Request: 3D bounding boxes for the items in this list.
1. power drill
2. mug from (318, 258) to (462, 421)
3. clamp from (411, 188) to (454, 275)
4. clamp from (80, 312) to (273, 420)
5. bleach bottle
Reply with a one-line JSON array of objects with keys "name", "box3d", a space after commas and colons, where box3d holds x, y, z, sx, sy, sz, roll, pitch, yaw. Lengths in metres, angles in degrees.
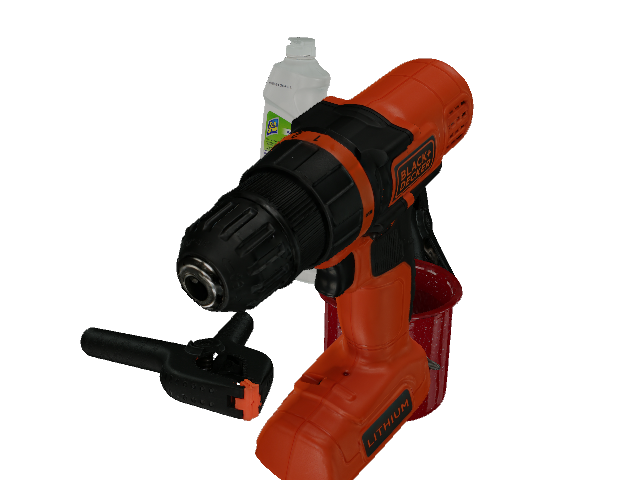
[{"name": "power drill", "box3d": [0.006, 0.028, 0.489, 0.057, 0.188, 0.184, 25, 43, 27]}, {"name": "mug", "box3d": [0.047, 0.061, 0.708, 0.093, 0.081, 0.117, 8, 24, 16]}, {"name": "clamp", "box3d": [0.076, -0.004, 0.923, 0.039, 0.171, 0.120, -16, 18, 19]}, {"name": "clamp", "box3d": [-0.092, 0.102, 0.916, 0.164, 0.036, 0.210, -8, 16, -33]}, {"name": "bleach bottle", "box3d": [-0.018, -0.087, 1.136, 0.103, 0.251, 0.067, 16, 22, 37]}]
